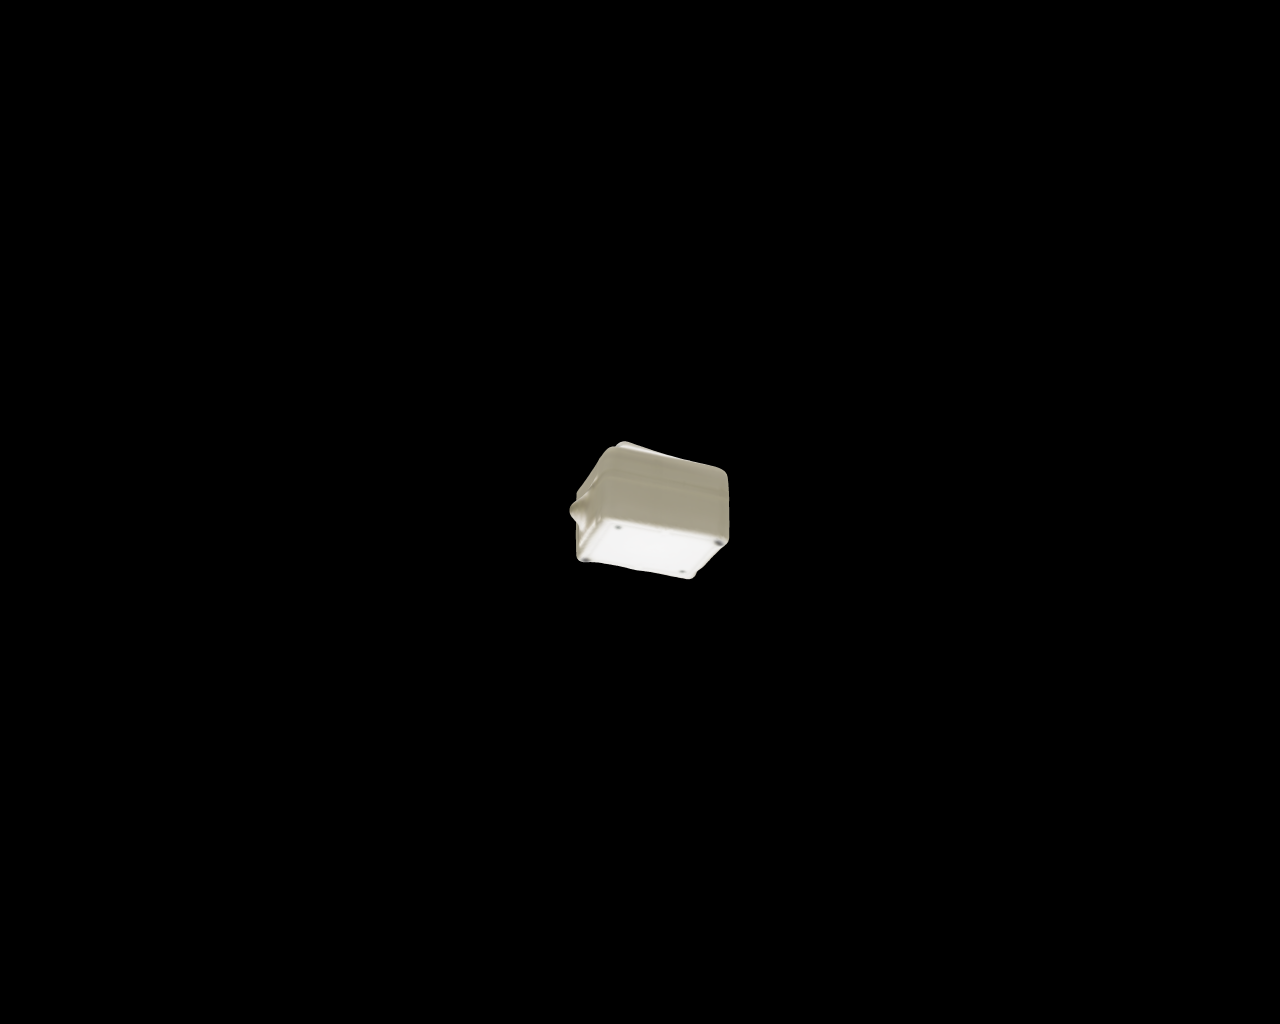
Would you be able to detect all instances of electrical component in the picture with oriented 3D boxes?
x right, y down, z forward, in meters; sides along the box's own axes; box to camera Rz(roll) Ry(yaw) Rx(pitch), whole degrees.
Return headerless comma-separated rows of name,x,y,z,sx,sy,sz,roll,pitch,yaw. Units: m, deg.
electrical component,0.001,-0.003,0.650,0.096,0.061,0.061,11,-32,-18
